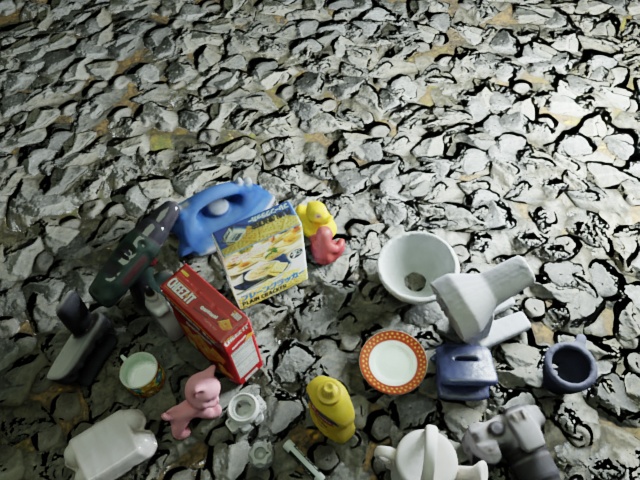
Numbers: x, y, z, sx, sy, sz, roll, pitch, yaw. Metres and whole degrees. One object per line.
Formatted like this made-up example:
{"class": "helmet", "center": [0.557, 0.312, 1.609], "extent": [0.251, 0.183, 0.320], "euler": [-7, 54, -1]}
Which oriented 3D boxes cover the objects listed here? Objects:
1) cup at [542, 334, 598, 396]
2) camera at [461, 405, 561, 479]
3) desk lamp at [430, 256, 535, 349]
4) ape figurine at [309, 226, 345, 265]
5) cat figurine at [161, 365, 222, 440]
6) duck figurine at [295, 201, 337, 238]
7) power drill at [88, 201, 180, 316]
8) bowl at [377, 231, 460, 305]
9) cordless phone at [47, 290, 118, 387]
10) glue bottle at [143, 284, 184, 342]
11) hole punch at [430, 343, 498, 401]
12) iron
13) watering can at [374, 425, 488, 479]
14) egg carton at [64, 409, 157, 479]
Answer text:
{"class": "cup", "center": [0.451, 0.235, 1.053], "extent": [0.091, 0.095, 0.118], "euler": [25, 61, 17]}
{"class": "camera", "center": [0.335, 0.362, 0.971], "extent": [0.143, 0.101, 0.136], "euler": [-18, 58, -9]}
{"class": "desk lamp", "center": [0.303, 0.118, 1.063], "extent": [0.203, 0.214, 0.117], "euler": [-21, 59, -11]}
{"class": "ape figurine", "center": [0.011, 0.004, 1.218], "extent": [0.077, 0.092, 0.076], "euler": [27, 62, 18]}
{"class": "cat figurine", "center": [-0.227, 0.287, 1.028], "extent": [0.128, 0.118, 0.067], "euler": [-33, 62, -18]}
{"class": "duck figurine", "center": [-0.012, -0.054, 1.261], "extent": [0.104, 0.086, 0.078], "euler": [32, 64, 20]}
{"class": "power drill", "center": [-0.340, 0.054, 1.128], "extent": [0.075, 0.208, 0.230], "euler": [29, 63, 19]}
{"class": "bowl", "center": [0.198, 0.069, 1.181], "extent": [0.167, 0.075, 0.167], "euler": [-1, 57, 1]}
{"class": "cordless phone", "center": [-0.466, 0.182, 1.064], "extent": [0.094, 0.185, 0.148], "euler": [13, 59, 11]}
{"class": "glue bottle", "center": [-0.308, 0.131, 1.098], "extent": [0.037, 0.173, 0.078], "euler": [-38, 63, -20]}
{"class": "hole punch", "center": [0.265, 0.237, 1.061], "extent": [0.108, 0.091, 0.101], "euler": [0, 57, 2]}
{"class": "iron", "center": [-0.217, -0.075, 1.248], "extent": [0.259, 0.141, 0.118], "euler": [-30, 61, -16]}
{"class": "watering can", "center": [0.178, 0.359, 0.923], "extent": [0.173, 0.194, 0.101], "euler": [-8, 57, -3]}
{"class": "egg carton", "center": [-0.368, 0.370, 1.008], "extent": [0.150, 0.069, 0.107], "euler": [-31, 61, -17]}
